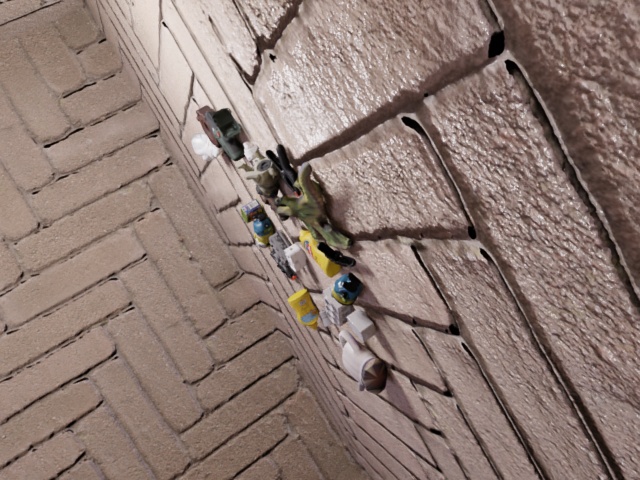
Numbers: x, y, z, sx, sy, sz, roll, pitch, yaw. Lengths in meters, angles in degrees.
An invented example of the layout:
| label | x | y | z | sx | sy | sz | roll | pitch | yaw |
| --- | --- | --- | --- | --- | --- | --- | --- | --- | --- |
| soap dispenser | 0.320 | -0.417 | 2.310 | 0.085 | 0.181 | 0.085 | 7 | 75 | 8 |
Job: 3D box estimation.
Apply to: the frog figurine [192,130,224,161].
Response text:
| label | x | y | z | sx | sy | sz | roll | pitch | yaw |
| --- | --- | --- | --- | --- | --- | --- | --- | --- | --- |
| frog figurine | -0.481 | -0.395 | 2.214 | 0.134 | 0.123 | 0.163 | 103 | 148 | -41 |

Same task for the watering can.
| label | x | y | z | sx | sy | sz | roll | pitch | yaw |
| --- | --- | --- | --- | --- | --- | --- | --- | --- | --- |
| watering can | 0.162 | 0.479 | 1.881 | 0.227 | 0.105 | 0.341 | 34 | 150 | 55 |

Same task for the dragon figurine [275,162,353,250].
| label | x | y | z | sx | sy | sz | roll | pitch | yaw |
| --- | --- | --- | --- | --- | --- | --- | --- | --- | --- |
| dragon figurine | 0.004 | -0.071 | 1.418 | 0.242 | 0.123 | 0.407 | 41 | 166 | -2 |
